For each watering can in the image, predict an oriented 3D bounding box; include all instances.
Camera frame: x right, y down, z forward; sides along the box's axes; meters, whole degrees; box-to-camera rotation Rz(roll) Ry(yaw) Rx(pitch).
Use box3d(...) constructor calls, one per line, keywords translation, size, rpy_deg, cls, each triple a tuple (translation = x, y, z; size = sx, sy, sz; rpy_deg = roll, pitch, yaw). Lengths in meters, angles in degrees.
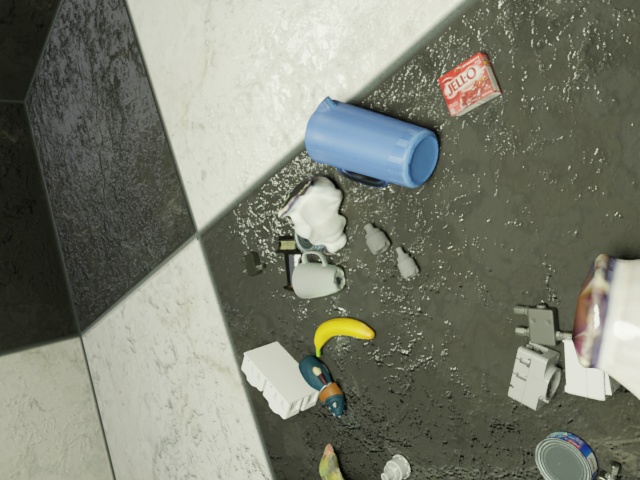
box3d(translation=(0.431, 0.152, 0.635), size=(0.225, 0.103, 0.350), rpy_deg=(11, 82, 30), cls="watering can")

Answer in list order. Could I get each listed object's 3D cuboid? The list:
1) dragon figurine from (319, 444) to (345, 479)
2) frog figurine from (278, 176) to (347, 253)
box3d(translation=(0.111, 0.645, 1.127), size=(0.417, 0.123, 0.237), rpy_deg=(60, 151, 25), cls="dragon figurine")
box3d(translation=(0.003, -0.057, 1.127), size=(0.137, 0.158, 0.124), rpy_deg=(-49, 17, 6), cls="frog figurine")
